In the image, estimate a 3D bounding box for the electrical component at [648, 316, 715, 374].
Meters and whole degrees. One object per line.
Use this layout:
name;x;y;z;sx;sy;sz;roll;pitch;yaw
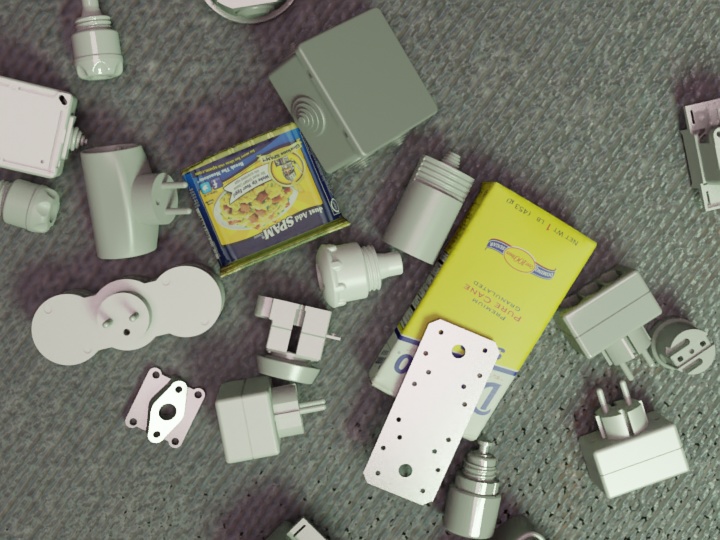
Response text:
electrical component;0.244;0.058;0.815;0.040;0.046;0.040;0;96;-3

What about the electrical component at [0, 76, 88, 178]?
electrical component;-0.243;-0.103;0.770;0.096;0.061;0.061;13;94;-12

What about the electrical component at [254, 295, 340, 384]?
electrical component;-0.049;0.053;0.800;0.066;0.048;0.055;13;87;-4

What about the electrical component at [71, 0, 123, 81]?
electrical component;-0.192;-0.170;0.777;0.035;0.035;0.061;-8;93;-2

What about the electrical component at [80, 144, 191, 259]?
electrical component;-0.158;-0.050;0.771;0.079;0.043;0.077;-1;105;20

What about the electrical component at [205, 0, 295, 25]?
electrical component;-0.080;-0.219;0.770;0.080;0.051;0.080;0;95;-3

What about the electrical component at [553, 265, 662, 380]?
electrical component;0.194;0.046;0.811;0.066;0.047;0.076;-33;96;0

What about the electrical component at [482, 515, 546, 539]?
electrical component;0.131;0.256;0.821;0.078;0.057;0.113;-36;96;1

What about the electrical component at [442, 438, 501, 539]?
electrical component;0.088;0.168;0.819;0.040;0.040;0.078;10;95;-4

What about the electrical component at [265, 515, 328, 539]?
electrical component;-0.028;0.250;0.809;0.079;0.063;0.121;-44;96;1

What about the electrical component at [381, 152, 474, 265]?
electrical component;0.053;-0.049;0.796;0.043;0.043;0.081;25;93;-5

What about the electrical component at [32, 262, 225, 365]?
electrical component;-0.168;0.033;0.776;0.138;0.073;0.052;-13;95;-2

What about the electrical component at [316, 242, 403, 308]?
electrical component;0.000;0.000;0.798;0.062;0.048;0.048;-11;96;-9

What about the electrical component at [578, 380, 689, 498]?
electrical component;0.202;0.122;0.818;0.066;0.047;0.076;-19;96;-1

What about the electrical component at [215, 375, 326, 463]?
electrical component;-0.063;0.105;0.793;0.077;0.065;0.047;-10;96;-2

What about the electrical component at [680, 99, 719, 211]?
electrical component;0.272;-0.086;0.795;0.042;0.064;0.081;-14;96;-1

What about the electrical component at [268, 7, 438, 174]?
electrical component;-0.006;-0.126;0.765;0.100;0.048;0.099;-36;97;-39

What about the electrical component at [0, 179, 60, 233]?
electrical component;-0.253;-0.050;0.784;0.061;0.035;0.035;17;94;-2
